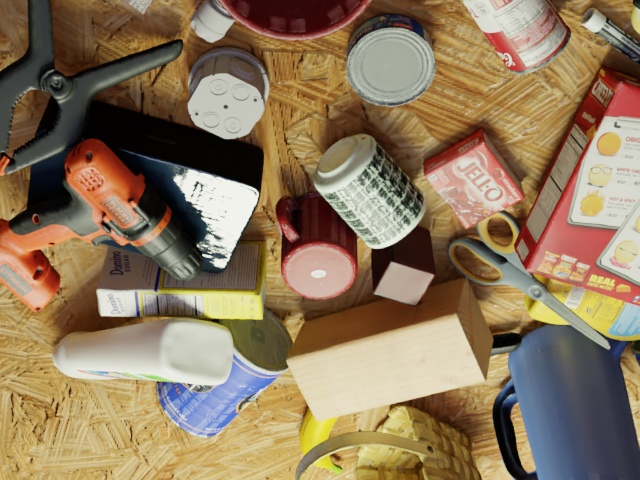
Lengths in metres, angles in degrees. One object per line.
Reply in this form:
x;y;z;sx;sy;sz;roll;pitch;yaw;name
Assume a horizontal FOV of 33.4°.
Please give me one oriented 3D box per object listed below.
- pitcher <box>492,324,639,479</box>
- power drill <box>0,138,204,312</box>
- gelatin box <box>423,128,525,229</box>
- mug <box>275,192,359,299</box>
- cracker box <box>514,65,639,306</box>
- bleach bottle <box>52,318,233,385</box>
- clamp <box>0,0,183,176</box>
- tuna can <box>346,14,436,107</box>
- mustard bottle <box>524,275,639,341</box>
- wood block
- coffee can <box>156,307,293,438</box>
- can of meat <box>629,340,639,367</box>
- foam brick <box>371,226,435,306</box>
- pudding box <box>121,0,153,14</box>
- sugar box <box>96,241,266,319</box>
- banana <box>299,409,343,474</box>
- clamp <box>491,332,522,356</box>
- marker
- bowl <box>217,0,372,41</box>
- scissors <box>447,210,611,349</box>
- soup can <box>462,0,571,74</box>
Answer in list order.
0.287;0.226;1.210;0.145;0.243;0.149;2;134;-3;pitcher
-0.233;0.002;1.072;0.188;0.057;0.184;-27;122;20;power drill
0.161;-0.063;1.119;0.073;0.030;0.089;-29;122;21;gelatin box
-0.007;0.001;1.139;0.093;0.081;0.117;-28;123;21;mug
0.316;-0.049;1.079;0.164;0.072;0.214;17;113;-13;cracker box
-0.216;0.130;1.208;0.251;0.068;0.102;-9;161;44;bleach bottle
-0.237;-0.148;1.004;0.164;0.036;0.210;26;93;-19;clamp
0.068;-0.174;1.032;0.086;0.033;0.086;0;128;0;tuna can
0.334;0.064;1.198;0.191;0.058;0.096;15;114;-11;mustard bottle
0.079;0.124;1.203;0.206;0.090;0.090;-17;110;23;wood block
-0.111;0.150;1.243;0.102;0.103;0.140;31;122;-22;coffee can
0.422;0.132;1.252;0.102;0.057;0.084;-22;123;17;can of meat
0.089;0.023;1.159;0.051;0.078;0.053;16;128;-13;foam brick
-0.167;-0.273;0.955;0.090;0.039;0.114;30;123;-21;pudding box
-0.148;0.042;1.167;0.176;0.093;0.048;0;127;2;sugar box
0.013;0.225;1.346;0.069;0.037;0.198;-2;132;-21;banana
0.137;0.120;1.259;0.172;0.039;0.120;-32;110;20;clamp
0.302;-0.184;1.030;0.121;0.020;0.020;30;123;-21;marker
-0.023;-0.262;0.951;0.162;0.055;0.162;1;128;0;bowl
0.234;0.034;1.147;0.202;0.016;0.096;25;113;19;scissors
0.177;-0.212;0.979;0.069;0.068;0.102;-29;122;21;soup can
